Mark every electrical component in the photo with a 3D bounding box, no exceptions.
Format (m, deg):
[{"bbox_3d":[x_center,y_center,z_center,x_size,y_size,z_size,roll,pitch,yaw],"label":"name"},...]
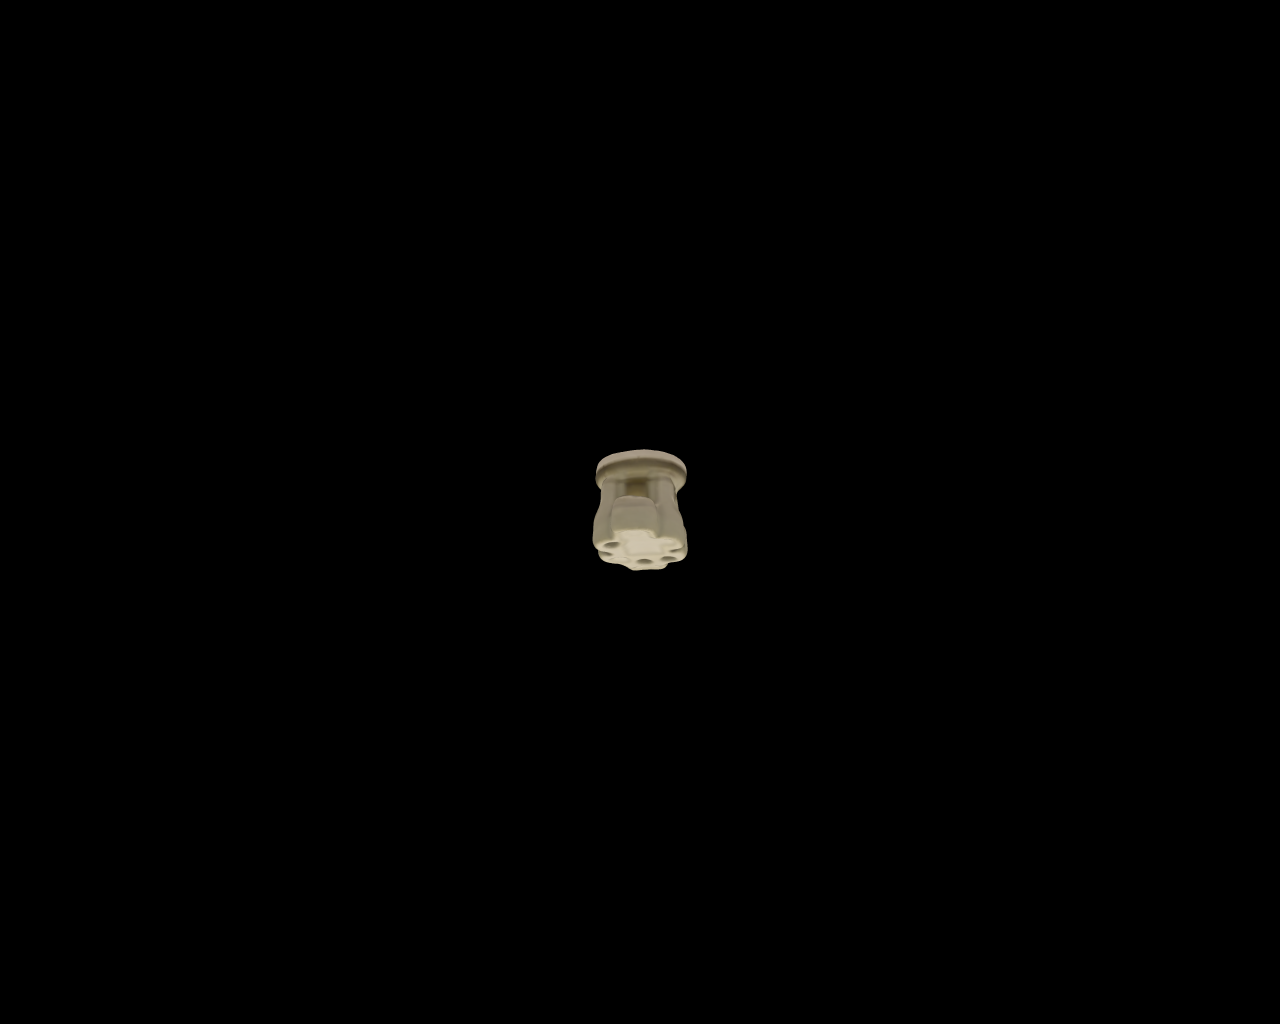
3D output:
[{"bbox_3d":[0.001,-0.003,0.650,0.058,0.057,0.078,-3,-22,7],"label":"electrical component"}]
